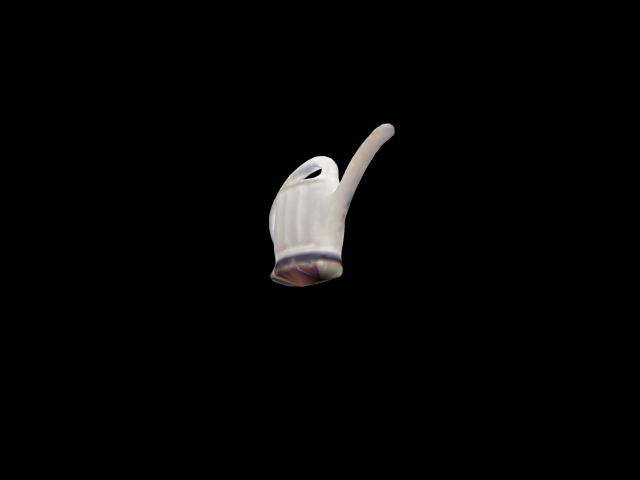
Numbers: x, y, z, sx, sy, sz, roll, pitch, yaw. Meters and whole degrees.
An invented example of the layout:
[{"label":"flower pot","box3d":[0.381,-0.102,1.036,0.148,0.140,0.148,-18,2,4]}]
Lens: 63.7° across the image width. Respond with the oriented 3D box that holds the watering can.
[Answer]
[{"label":"watering can","box3d":[0.003,-0.043,0.850,0.103,0.228,0.343,12,-21,-32]}]
